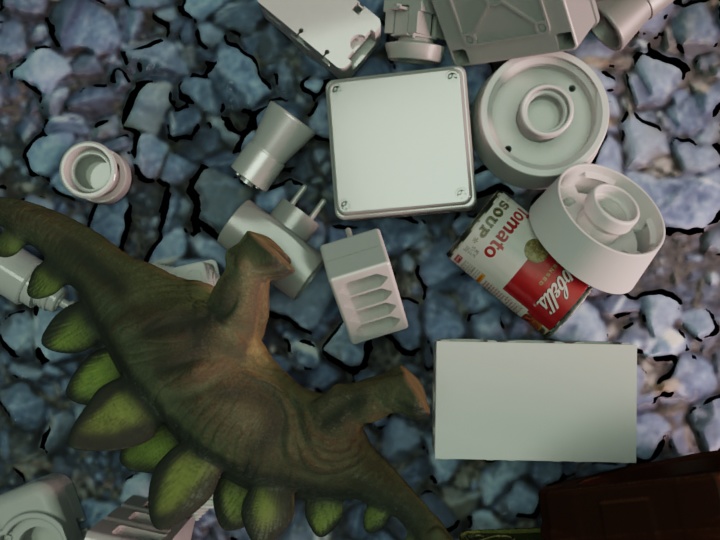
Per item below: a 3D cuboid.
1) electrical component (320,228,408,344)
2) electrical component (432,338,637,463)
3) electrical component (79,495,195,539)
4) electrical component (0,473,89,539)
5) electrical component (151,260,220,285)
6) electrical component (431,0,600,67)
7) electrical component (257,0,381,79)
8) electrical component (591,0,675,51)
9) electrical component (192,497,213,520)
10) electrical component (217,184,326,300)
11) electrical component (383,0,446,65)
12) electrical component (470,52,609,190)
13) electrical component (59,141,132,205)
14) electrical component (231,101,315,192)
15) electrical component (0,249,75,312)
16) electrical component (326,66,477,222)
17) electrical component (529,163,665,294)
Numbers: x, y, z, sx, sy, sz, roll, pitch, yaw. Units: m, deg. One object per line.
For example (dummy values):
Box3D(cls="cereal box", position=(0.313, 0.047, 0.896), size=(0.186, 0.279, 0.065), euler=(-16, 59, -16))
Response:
Box3D(cls="electrical component", position=(0.000, 0.000, 0.838), size=(0.047, 0.083, 0.075), euler=(-17, 49, 1))
Box3D(cls="electrical component", position=(0.132, 0.099, 0.830), size=(0.150, 0.061, 0.089), euler=(1, 88, 2))
Box3D(cls="electrical component", position=(-0.171, 0.225, 0.789), size=(0.062, 0.150, 0.089), euler=(13, 88, 1))
Box3D(cls="electrical component", position=(-0.245, 0.212, 0.838), size=(0.054, 0.059, 0.095), euler=(-22, 87, 1))
Box3D(cls="electrical component", position=(-0.150, 0.043, 0.847), size=(0.100, 0.048, 0.099), euler=(-13, 88, 2))
Box3D(cls="electrical component", position=(0.110, -0.216, 0.805), size=(0.109, 0.056, 0.108), euler=(-1, 126, 36))
Box3D(cls="electrical component", position=(-0.031, -0.198, 0.850), size=(0.089, 0.055, 0.050), euler=(40, 89, 3))
Box3D(cls="electrical component", position=(0.217, -0.210, 0.852), size=(0.065, 0.044, 0.044), euler=(-38, 87, -5))
Box3D(cls="electrical component", position=(-0.123, 0.144, 0.836), size=(0.062, 0.061, 0.096), euler=(2, 88, 2))
Box3D(cls="electrical component", position=(-0.059, -0.030, 0.851), size=(0.077, 0.043, 0.079), euler=(37, 88, 3))
Box3D(cls="electrical component", position=(0.045, -0.192, 0.849), size=(0.048, 0.066, 0.055), euler=(8, 97, 37))
Box3D(cls="electrical component", position=(0.142, -0.120, 0.840), size=(0.108, 0.060, 0.108), euler=(0, 88, 2))
Box3D(cls="electrical component", position=(-0.208, -0.076, 0.851), size=(0.045, 0.055, 0.045), euler=(0, 88, 2))
Box3D(cls="electrical component", position=(-0.072, -0.096, 0.856), size=(0.044, 0.044, 0.065), euler=(36, 94, 3))
Box3D(cls="electrical component", position=(-0.262, 0.010, 0.856), size=(0.078, 0.040, 0.040), euler=(31, 89, 3))
Box3D(cls="electrical component", position=(0.034, -0.096, 0.839), size=(0.109, 0.056, 0.108), euler=(-5, 87, 10))
Box3D(cls="electrical component", position=(0.177, -0.030, 0.809), size=(0.099, 0.064, 0.099), euler=(14, 48, -16))
